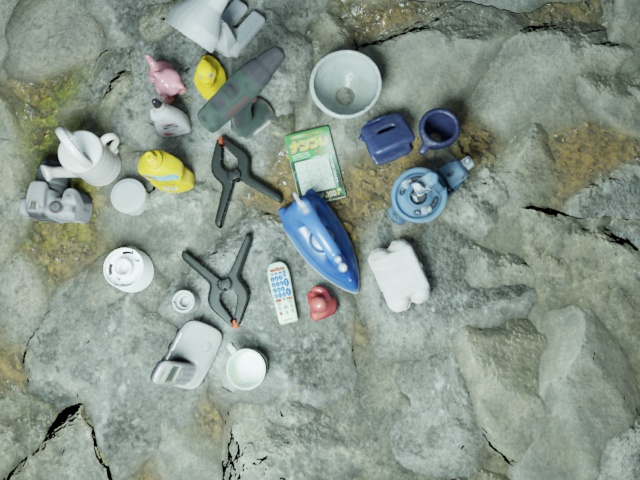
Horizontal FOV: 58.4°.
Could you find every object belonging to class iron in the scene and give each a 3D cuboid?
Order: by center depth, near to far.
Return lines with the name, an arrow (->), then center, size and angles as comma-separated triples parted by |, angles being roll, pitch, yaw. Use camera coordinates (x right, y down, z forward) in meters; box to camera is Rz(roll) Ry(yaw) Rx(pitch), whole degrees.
iron -> 0.011, 0.004, 1.247 | 0.118, 0.141, 0.258 | -35, 81, -4

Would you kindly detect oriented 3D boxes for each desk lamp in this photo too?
desk lamp -> -0.238, -0.508, 1.307 | 0.118, 0.213, 0.203 | 36, 83, 8

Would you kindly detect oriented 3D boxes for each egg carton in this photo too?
egg carton -> 0.177, 0.078, 1.266 | 0.107, 0.069, 0.150 | -25, 80, -2

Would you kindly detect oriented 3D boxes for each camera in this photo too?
camera -> -0.604, -0.112, 1.309 | 0.143, 0.101, 0.137 | 4, 80, 3

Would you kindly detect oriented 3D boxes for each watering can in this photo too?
watering can -> -0.531, -0.186, 1.271 | 0.101, 0.194, 0.173 | 34, 83, 7

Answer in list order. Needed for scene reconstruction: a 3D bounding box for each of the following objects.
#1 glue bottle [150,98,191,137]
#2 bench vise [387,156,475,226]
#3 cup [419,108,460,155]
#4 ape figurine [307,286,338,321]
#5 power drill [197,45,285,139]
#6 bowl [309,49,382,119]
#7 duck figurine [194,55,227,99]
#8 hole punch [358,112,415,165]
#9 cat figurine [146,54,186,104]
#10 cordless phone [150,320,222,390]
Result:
glue bottle -> -0.348, -0.281, 1.292 | 0.078, 0.173, 0.037 | -15, 80, 0
bench vise -> 0.235, -0.128, 1.223 | 0.121, 0.220, 0.207 | 37, 84, 8
cup -> 0.258, -0.231, 1.303 | 0.091, 0.095, 0.118 | 35, 83, 7
ape figurine -> 0.000, 0.140, 1.250 | 0.076, 0.092, 0.078 | 22, 82, 6
power drill -> -0.161, -0.313, 1.273 | 0.230, 0.208, 0.075 | -41, 81, -5
bowl -> 0.060, -0.353, 1.340 | 0.167, 0.075, 0.167 | 0, 80, 2
duck figurine -> -0.265, -0.395, 1.353 | 0.077, 0.086, 0.104 | -7, 80, 1
hole punch -> 0.151, -0.238, 1.309 | 0.108, 0.091, 0.101 | -23, 80, -2
cat figurine -> -0.364, -0.380, 1.338 | 0.067, 0.118, 0.128 | -36, 81, -4
cordless phone -> -0.283, 0.240, 1.195 | 0.094, 0.185, 0.148 | 22, 82, 6
